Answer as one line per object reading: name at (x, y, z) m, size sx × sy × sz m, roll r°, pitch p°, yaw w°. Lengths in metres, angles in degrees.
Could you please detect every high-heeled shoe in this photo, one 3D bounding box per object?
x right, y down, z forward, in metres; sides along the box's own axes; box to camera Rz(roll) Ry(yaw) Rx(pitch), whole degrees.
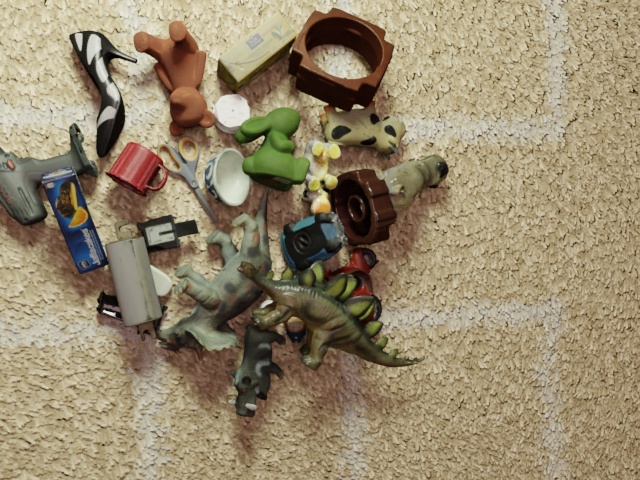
high-heeled shoe at (-0.465, -0.301, 1.090) m, size 0.145 × 0.086 × 0.248 m, roll 15°, pitch 82°, yaw -8°

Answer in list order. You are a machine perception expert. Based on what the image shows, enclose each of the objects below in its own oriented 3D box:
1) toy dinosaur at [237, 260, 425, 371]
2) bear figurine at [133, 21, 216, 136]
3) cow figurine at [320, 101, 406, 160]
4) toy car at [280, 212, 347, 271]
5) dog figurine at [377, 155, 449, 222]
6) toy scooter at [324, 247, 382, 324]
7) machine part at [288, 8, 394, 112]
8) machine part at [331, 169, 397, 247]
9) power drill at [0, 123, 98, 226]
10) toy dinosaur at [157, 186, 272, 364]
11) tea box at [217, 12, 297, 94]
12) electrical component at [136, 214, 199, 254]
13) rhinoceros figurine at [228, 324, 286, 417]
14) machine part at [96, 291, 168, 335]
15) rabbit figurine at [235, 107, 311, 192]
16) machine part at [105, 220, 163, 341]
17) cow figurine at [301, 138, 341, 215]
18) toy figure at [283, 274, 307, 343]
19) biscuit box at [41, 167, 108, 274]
toy dinosaur at (0.023, 0.170, 1.113) m, size 0.471 × 0.105 × 0.198 m, roll 40°, pitch 93°, yaw -23°
bear figurine at (-0.294, -0.324, 1.108) m, size 0.120 × 0.132 × 0.195 m, roll -7°, pitch 86°, yaw 14°
cow figurine at (0.105, -0.244, 1.218) m, size 0.195 × 0.085 × 0.127 m, roll -7°, pitch 84°, yaw -16°
toy car at (-0.002, -0.004, 1.173) m, size 0.103 × 0.162 × 0.109 m, roll -13°, pitch 77°, yaw -57°
dog figurine at (0.216, -0.139, 1.201) m, size 0.191 × 0.172 × 0.121 m, roll -29°, pitch 106°, yaw -5°
toy scooter at (0.067, 0.109, 1.194) m, size 0.135 × 0.075 × 0.183 m, roll -3°, pitch 89°, yaw -33°
machine part at (0.045, -0.391, 1.171) m, size 0.201 × 0.087 × 0.201 m, roll 24°, pitch 65°, yaw 0°
machine part at (0.091, -0.070, 1.168) m, size 0.056 × 0.179 × 0.179 m, roll -15°, pitch 93°, yaw -29°
power drill at (-0.566, -0.159, 1.061) m, size 0.207 × 0.086 × 0.232 m, roll -26°, pitch 96°, yaw -16°
toy dinosaur at (-0.179, 0.082, 1.133) m, size 0.405 × 0.131 × 0.192 m, roll -47°, pitch 116°, yaw -18°
tea box at (-0.138, -0.400, 1.157) m, size 0.169 × 0.098 × 0.068 m, roll -43°, pitch 99°, yaw -12°
electrical component at (-0.319, -0.017, 1.131) m, size 0.119 × 0.048 × 0.074 m, roll -17°, pitch 94°, yaw -13°
rhinoceros figurine at (-0.135, 0.273, 1.130) m, size 0.112 × 0.073 × 0.190 m, roll 20°, pitch 76°, yaw -53°
machine part at (-0.395, 0.149, 1.116) m, size 0.139 × 0.039 × 0.084 m, roll 22°, pitch 89°, yaw -13°
rabbit figurine at (-0.101, -0.205, 1.148) m, size 0.159 × 0.121 × 0.170 m, roll 14°, pitch 77°, yaw -18°
machine part at (-0.371, 0.082, 1.068) m, size 0.079 × 0.079 × 0.243 m, roll -14°, pitch 92°, yaw -13°
cow figurine at (-0.008, -0.138, 1.192) m, size 0.068 × 0.098 × 0.167 m, roll -1°, pitch 106°, yaw -23°
toy figure at (-0.056, 0.153, 1.187) m, size 0.064 × 0.058 × 0.154 m, roll -2°, pitch 91°, yaw 25°
biscuit box at (-0.477, -0.036, 1.049) m, size 0.063 × 0.059 × 0.202 m, roll -21°, pitch 119°, yaw -20°
